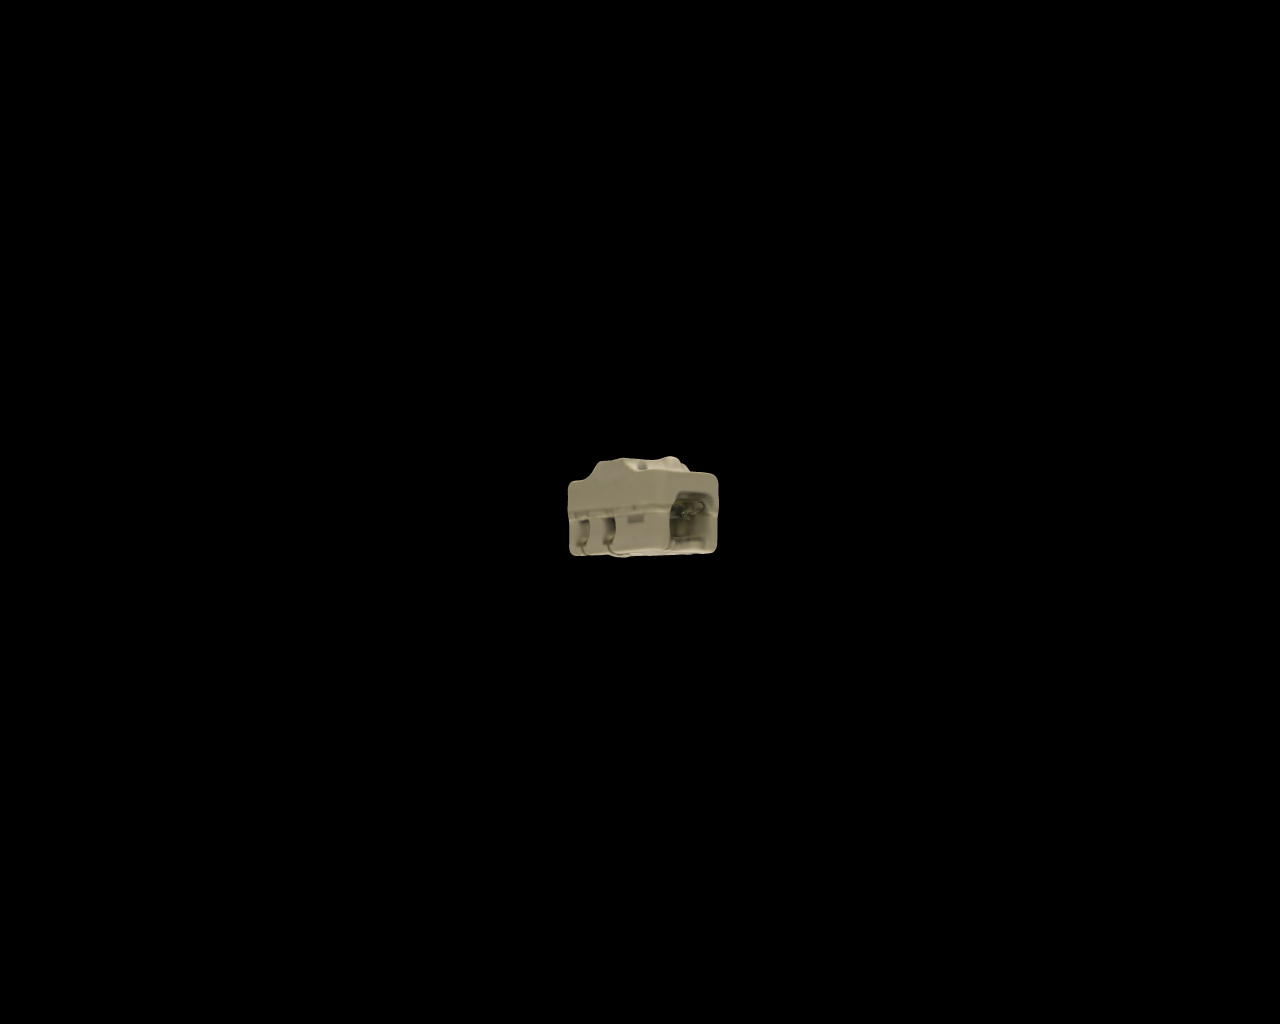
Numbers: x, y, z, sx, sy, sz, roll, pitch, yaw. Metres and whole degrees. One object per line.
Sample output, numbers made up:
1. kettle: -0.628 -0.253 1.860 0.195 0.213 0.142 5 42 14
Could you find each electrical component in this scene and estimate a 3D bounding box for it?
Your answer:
1. electrical component: 0.001 -0.003 0.650 0.050 0.055 0.089 4 -6 -39
